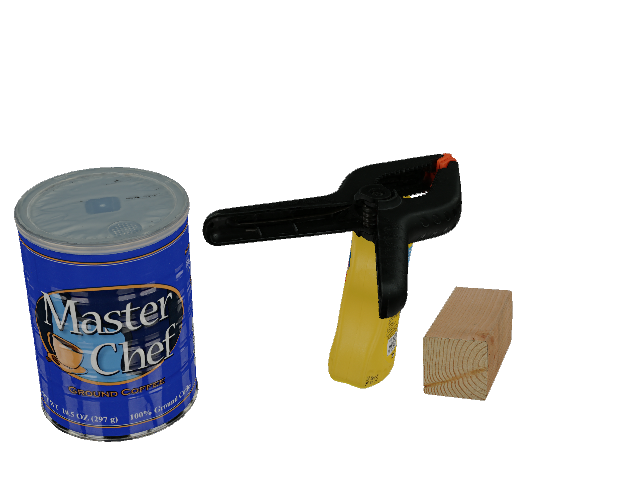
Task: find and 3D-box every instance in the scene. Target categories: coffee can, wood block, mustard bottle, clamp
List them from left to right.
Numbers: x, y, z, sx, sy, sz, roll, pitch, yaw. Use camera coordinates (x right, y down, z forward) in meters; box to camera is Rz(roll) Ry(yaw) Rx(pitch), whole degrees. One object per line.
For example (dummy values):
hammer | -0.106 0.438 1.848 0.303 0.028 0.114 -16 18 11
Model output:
coffee can | -0.130 0.038 0.667 0.103 0.140 0.103 1 29 -1
clamp | 0.029 -0.020 0.773 0.165 0.036 0.209 19 33 26
mustard bottle | 0.051 0.031 0.966 0.058 0.192 0.096 16 21 17
wood block | 0.217 0.145 1.550 0.091 0.090 0.205 4 19 18
